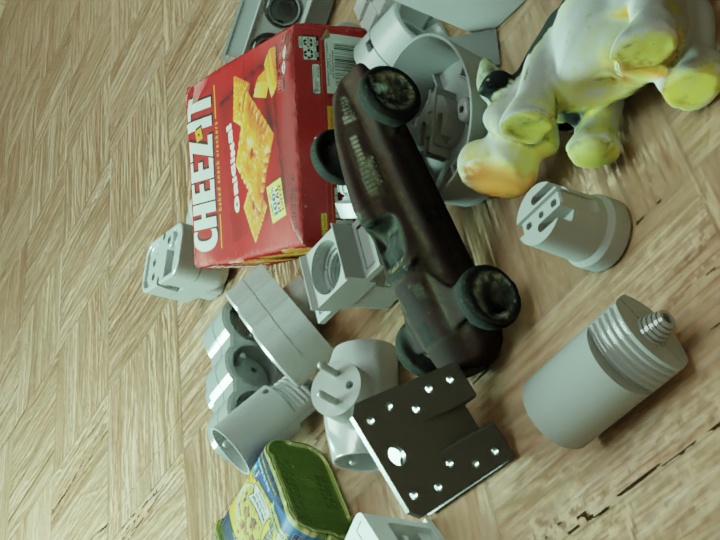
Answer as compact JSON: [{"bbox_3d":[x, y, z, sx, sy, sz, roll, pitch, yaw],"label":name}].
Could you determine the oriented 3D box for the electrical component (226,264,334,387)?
[{"bbox_3d":[-0.049,0.029,0.818,0.074,0.052,0.138,-40,27,-4],"label":"electrical component"}]

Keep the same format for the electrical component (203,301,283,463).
[{"bbox_3d":[-0.102,0.097,0.880,0.073,0.052,0.138,-49,38,40],"label":"electrical component"}]

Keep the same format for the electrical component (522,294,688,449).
[{"bbox_3d":[0.119,0.046,0.512,0.081,0.043,0.043,-50,37,38],"label":"electrical component"}]

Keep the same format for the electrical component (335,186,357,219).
[{"bbox_3d":[0.010,-0.065,0.741,0.058,0.078,0.057,-153,59,-80],"label":"electrical component"}]

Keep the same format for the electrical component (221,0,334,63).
[{"bbox_3d":[-0.068,-0.234,0.970,0.063,0.079,0.121,-108,37,-80],"label":"electrical component"}]

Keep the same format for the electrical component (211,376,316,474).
[{"bbox_3d":[-0.066,0.109,0.797,0.081,0.043,0.043,-39,17,-24],"label":"electrical component"}]

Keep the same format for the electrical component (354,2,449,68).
[{"bbox_3d":[0.031,-0.158,0.765,0.047,0.055,0.055,-46,39,37],"label":"electrical component"}]

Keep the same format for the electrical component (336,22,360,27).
[{"bbox_3d":[-0.022,-0.175,0.884,0.078,0.040,0.040,-13,65,59],"label":"electrical component"}]

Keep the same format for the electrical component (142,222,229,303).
[{"bbox_3d":[-0.164,-0.005,1.037,0.095,0.059,0.053,-25,55,55],"label":"electrical component"}]

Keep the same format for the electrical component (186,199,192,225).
[{"bbox_3d":[-0.142,-0.059,1.041,0.081,0.043,0.043,-25,55,55],"label":"electrical component"}]

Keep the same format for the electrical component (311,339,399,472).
[{"bbox_3d":[-0.005,0.081,0.687,0.043,0.079,0.077,-15,60,27],"label":"electrical component"}]

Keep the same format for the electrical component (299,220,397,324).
[{"bbox_3d":[0.000,0.000,0.729,0.081,0.064,0.042,-44,52,45],"label":"electrical component"}]

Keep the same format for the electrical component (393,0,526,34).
[{"bbox_3d":[0.032,-0.225,0.654,0.105,0.186,0.060,-39,44,48],"label":"electrical component"}]

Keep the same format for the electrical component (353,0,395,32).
[{"bbox_3d":[0.026,-0.206,0.807,0.066,0.048,0.055,-108,35,-47],"label":"electrical component"}]

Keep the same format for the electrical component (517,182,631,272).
[{"bbox_3d":[0.110,-0.023,0.559,0.040,0.046,0.040,-36,46,50],"label":"electrical component"}]

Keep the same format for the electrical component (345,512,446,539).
[{"bbox_3d":[0.001,0.245,0.609,0.186,0.060,0.105,-67,29,14],"label":"electrical component"}]

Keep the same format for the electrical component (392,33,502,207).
[{"bbox_3d":[0.055,-0.090,0.674,0.099,0.064,0.099,-34,48,50],"label":"electrical component"}]
